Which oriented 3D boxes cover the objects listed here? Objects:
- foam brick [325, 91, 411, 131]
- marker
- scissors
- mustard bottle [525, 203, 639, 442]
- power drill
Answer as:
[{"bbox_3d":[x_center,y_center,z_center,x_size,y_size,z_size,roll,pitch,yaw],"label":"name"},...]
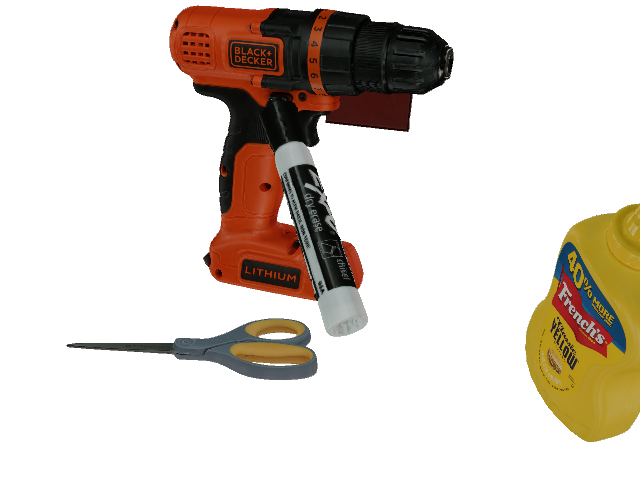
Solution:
[{"bbox_3d":[0.045,-0.132,0.975,0.078,0.051,0.053,7,17,5],"label":"foam brick"},{"bbox_3d":[-0.005,-0.014,0.481,0.020,0.121,0.020,-14,-27,-8],"label":"marker"},{"bbox_3d":[-0.095,0.081,0.873,0.202,0.016,0.096,7,22,16],"label":"scissors"},{"bbox_3d":[0.179,0.040,0.657,0.058,0.096,0.192,-12,-36,-14],"label":"mustard bottle"},{"bbox_3d":[-0.008,-0.057,0.692,0.185,0.188,0.057,10,23,22],"label":"power drill"}]
